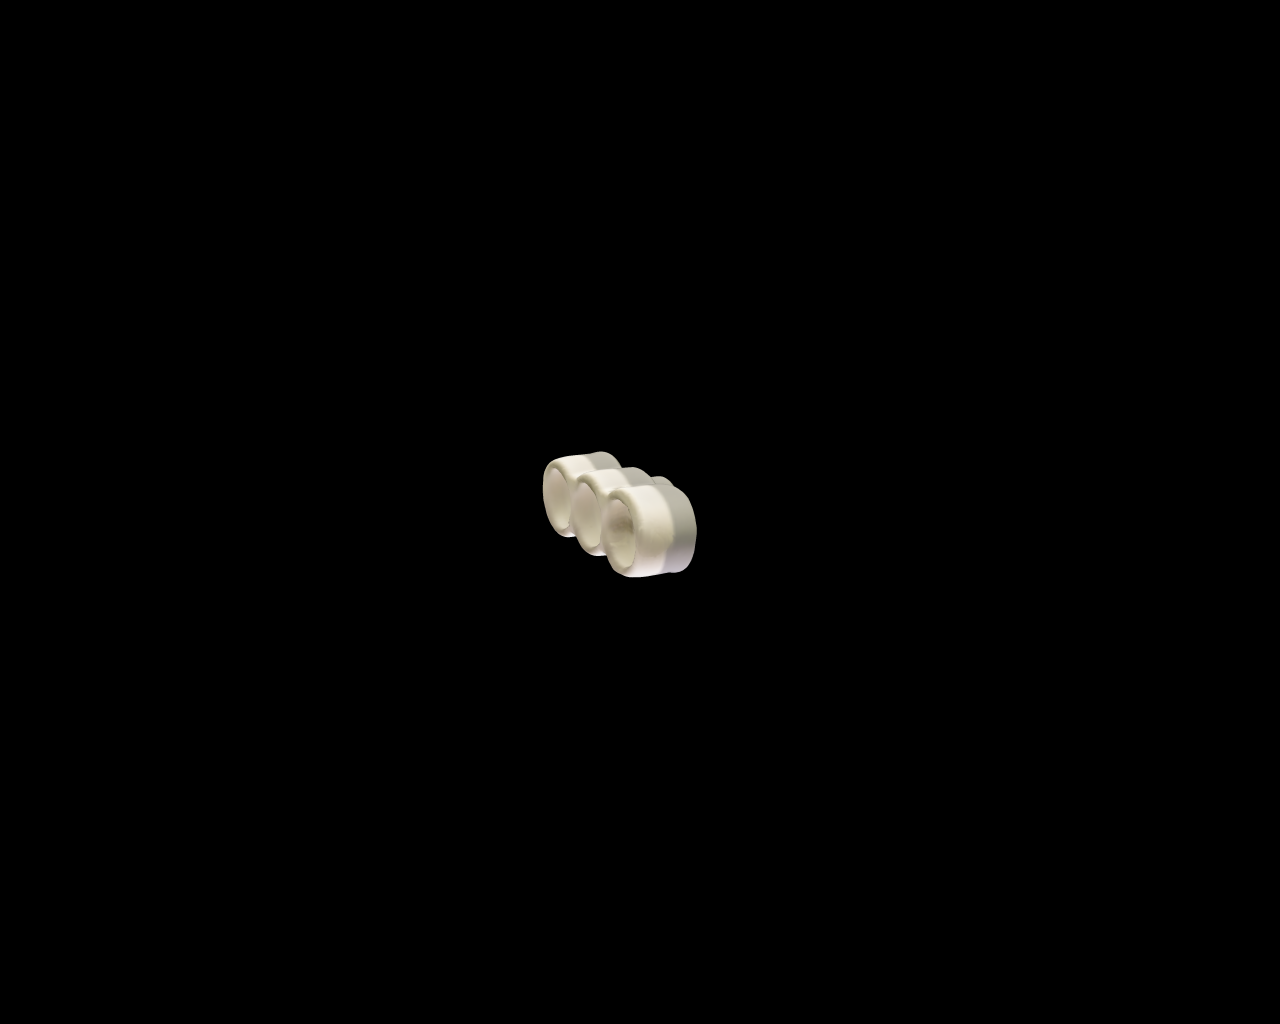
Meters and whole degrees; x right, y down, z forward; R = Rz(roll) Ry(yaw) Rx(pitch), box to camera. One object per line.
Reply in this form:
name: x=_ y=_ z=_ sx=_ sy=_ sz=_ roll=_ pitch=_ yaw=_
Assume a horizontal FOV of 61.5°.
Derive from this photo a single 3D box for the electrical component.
electrical component: x=0.001 y=-0.003 z=0.650 sx=0.074 sy=0.052 sz=0.138 roll=-8 pitch=18 yaw=-26
